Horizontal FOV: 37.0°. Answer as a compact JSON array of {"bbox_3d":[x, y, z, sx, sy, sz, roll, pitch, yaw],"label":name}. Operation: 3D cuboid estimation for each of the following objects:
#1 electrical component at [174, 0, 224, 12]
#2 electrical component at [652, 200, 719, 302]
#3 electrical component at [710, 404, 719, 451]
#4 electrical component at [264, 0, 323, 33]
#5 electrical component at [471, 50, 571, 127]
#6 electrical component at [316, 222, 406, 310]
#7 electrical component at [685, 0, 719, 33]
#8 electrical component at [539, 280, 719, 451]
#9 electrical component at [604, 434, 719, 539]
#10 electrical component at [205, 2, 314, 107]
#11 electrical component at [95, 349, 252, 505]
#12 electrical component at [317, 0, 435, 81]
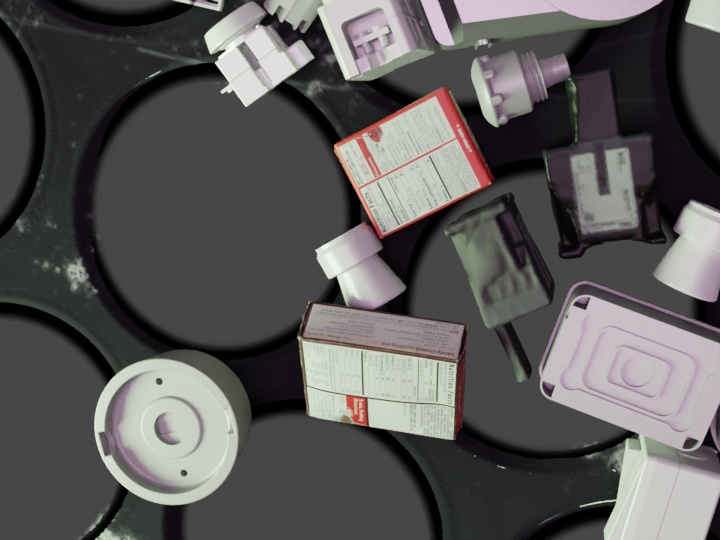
[{"bbox_3d":[-0.123,-0.244,0.724,0.079,0.063,0.121,15,102,9],"label":"electrical component"},{"bbox_3d":[0.223,-0.013,0.704,0.045,0.045,0.055,23,103,7],"label":"electrical component"},{"bbox_3d":[0.275,0.105,0.710,0.080,0.051,0.080,2,100,11],"label":"electrical component"},{"bbox_3d":[-0.039,-0.190,0.730,0.040,0.040,0.046,38,110,3],"label":"electrical component"},{"bbox_3d":[0.107,-0.125,0.709,0.062,0.048,0.048,-18,96,7],"label":"electrical component"},{"bbox_3d":[0.000,0.000,0.752,0.045,0.045,0.055,-29,92,15],"label":"electrical component"},{"bbox_3d":[0.235,-0.170,0.670,0.055,0.055,0.047,20,107,8],"label":"electrical component"},{"bbox_3d":[0.183,0.062,0.718,0.113,0.057,0.078,21,103,7],"label":"electrical component"},{"bbox_3d":[0.202,0.164,0.730,0.061,0.062,0.096,15,102,9],"label":"electrical component"},{"bbox_3d":[-0.074,-0.150,0.741,0.066,0.048,0.055,-33,99,15],"label":"electrical component"},{"bbox_3d":[-0.132,0.110,0.789,0.108,0.060,0.108,2,100,11],"label":"electrical component"},{"bbox_3d":[0.011,-0.159,0.699,0.050,0.089,0.055,-21,95,14],"label":"electrical component"}]
